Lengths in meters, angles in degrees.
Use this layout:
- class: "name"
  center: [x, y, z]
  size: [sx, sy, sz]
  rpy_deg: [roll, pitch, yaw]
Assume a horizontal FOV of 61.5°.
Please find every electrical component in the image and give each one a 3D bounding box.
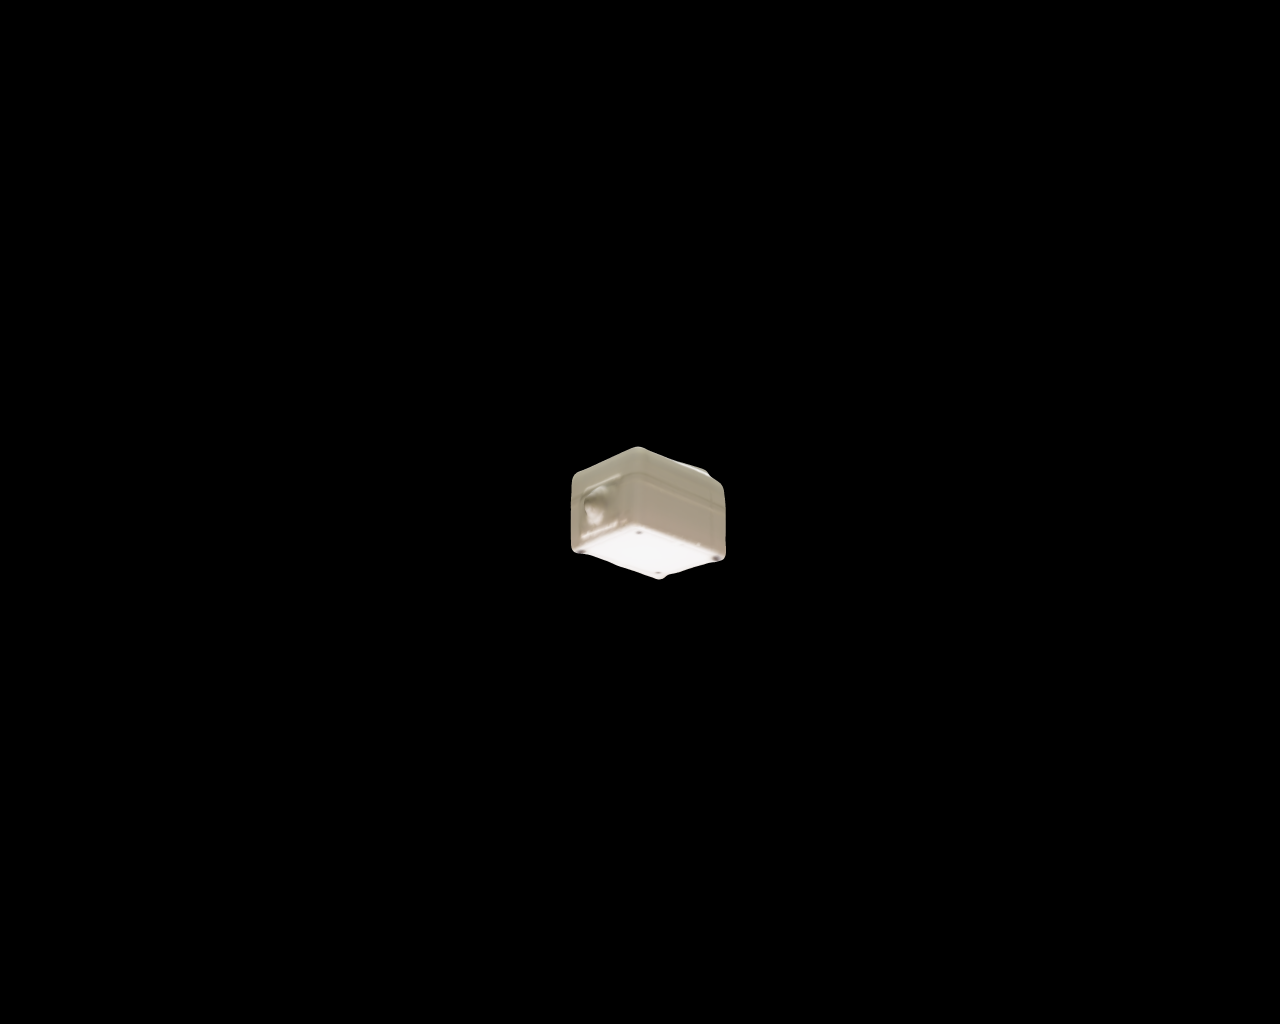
- class: "electrical component"
  center: [0.001, -0.003, 0.650]
  size: [0.061, 0.061, 0.096]
  rpy_deg: [-22, -31, 40]
